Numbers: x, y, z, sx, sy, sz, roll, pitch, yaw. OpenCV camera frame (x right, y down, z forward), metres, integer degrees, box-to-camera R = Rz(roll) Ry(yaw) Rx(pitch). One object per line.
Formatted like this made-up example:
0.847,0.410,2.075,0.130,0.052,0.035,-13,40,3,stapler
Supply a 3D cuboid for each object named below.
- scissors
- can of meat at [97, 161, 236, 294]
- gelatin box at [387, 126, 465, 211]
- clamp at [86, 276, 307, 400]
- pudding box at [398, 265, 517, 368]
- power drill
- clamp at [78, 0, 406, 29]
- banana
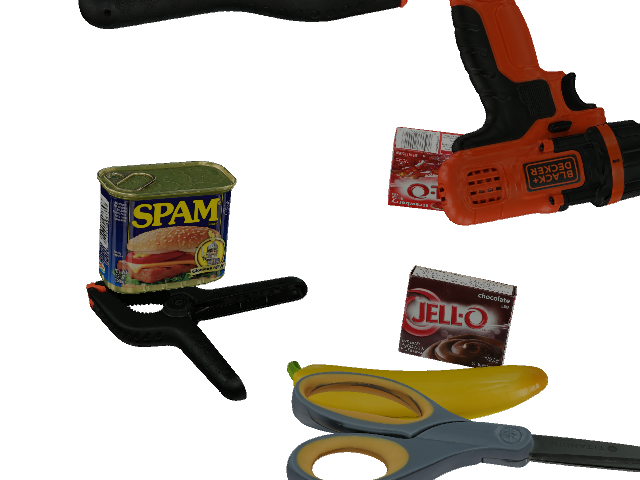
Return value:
0.073,0.102,0.480,0.202,0.016,0.096,13,32,22,scissors
-0.119,-0.010,0.819,0.101,0.084,0.057,-6,27,-27,can of meat
0.105,-0.058,0.913,0.089,0.030,0.073,8,-38,5,gelatin box
-0.132,0.079,1.017,0.210,0.036,0.164,7,37,12,clamp
0.144,0.082,1.124,0.113,0.090,0.039,10,22,10,pudding box
0.153,-0.112,0.677,0.184,0.187,0.057,-11,-1,-4,power drill
-0.041,-0.138,0.568,0.171,0.039,0.120,7,41,13,clamp
0.062,0.105,0.771,0.198,0.037,0.069,2,28,14,banana
